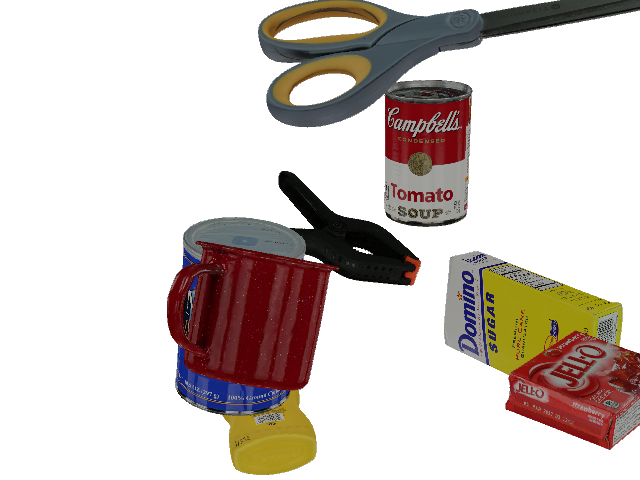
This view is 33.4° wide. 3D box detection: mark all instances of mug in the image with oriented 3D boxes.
[{"bbox_3d":[-0.049,0.046,0.671,0.093,0.081,0.117,10,-1,41],"label":"mug"}]

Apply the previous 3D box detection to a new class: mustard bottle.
[{"bbox_3d":[-0.070,0.194,1.259,0.096,0.058,0.192,-8,29,-10],"label":"mustard bottle"}]

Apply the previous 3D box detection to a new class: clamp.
[{"bbox_3d":[0.006,0.000,1.176,0.210,0.036,0.164,27,37,16],"label":"clamp"}]

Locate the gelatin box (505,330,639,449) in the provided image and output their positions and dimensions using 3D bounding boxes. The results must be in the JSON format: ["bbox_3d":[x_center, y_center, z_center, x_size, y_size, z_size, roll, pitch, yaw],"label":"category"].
[{"bbox_3d":[0.172,0.093,0.681,0.073,0.030,0.089,19,26,37],"label":"gelatin box"}]

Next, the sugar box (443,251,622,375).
[{"bbox_3d":[0.187,0.078,0.969,0.048,0.093,0.176,-11,21,-38],"label":"sugar box"}]

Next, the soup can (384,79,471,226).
[{"bbox_3d":[0.083,-0.069,0.837,0.068,0.102,0.068,-1,21,0],"label":"soup can"}]

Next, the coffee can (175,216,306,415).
[{"bbox_3d":[-0.070,0.063,0.912,0.103,0.140,0.103,5,22,-2],"label":"coffee can"}]

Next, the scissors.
[{"bbox_3d":[0.058,-0.090,0.521,0.202,0.096,0.016,5,-38,21],"label":"scissors"}]
